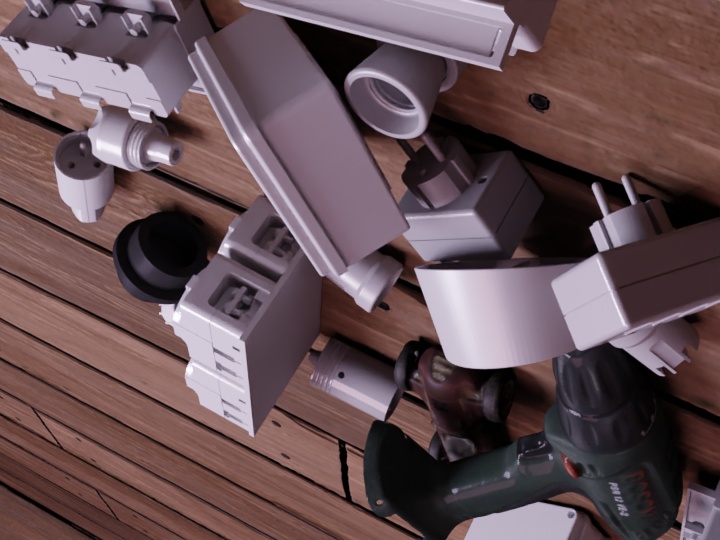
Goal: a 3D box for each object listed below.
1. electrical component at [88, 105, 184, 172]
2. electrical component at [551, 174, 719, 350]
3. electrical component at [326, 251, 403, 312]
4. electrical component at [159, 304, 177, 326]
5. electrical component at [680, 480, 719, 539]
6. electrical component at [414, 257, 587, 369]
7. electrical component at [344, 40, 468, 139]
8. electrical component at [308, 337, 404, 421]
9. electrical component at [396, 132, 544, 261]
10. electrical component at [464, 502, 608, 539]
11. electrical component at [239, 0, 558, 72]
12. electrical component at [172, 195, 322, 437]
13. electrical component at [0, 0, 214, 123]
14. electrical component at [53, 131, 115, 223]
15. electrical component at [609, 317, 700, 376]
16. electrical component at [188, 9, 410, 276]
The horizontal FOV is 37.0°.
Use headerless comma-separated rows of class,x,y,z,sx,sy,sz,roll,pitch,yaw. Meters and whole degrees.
electrical component,-0.152,-0.088,0.741,0.062,0.043,0.043,20,152,21
electrical component,0.138,-0.011,0.531,0.075,0.083,0.047,70,156,11
electrical component,0.000,0.000,0.733,0.046,0.040,0.040,36,155,8
electrical component,-0.157,0.034,0.967,0.040,0.040,0.046,42,158,-20
electrical component,0.265,0.204,0.766,0.079,0.063,0.121,20,151,24
electrical component,0.085,0.015,0.599,0.099,0.099,0.064,0,108,48
electrical component,0.025,-0.097,0.515,0.045,0.055,0.045,26,153,14
electrical component,-0.005,0.087,0.885,0.081,0.043,0.043,26,153,13
electrical component,0.048,-0.047,0.587,0.066,0.047,0.076,-1,139,48
electrical component,0.152,0.248,0.952,0.113,0.078,0.057,0,142,48
electrical component,0.020,-0.130,0.446,0.121,0.078,0.063,20,-179,24
electrical component,-0.081,0.037,0.810,0.060,0.105,0.186,27,154,11
electrical component,-0.150,-0.133,0.637,0.121,0.063,0.078,17,150,29
electrical component,-0.215,-0.070,0.843,0.043,0.043,0.081,31,154,4
electrical component,0.164,0.033,0.609,0.046,0.040,0.040,37,154,-21
electrical component,-0.033,-0.070,0.572,0.108,0.056,0.108,58,-179,-41
